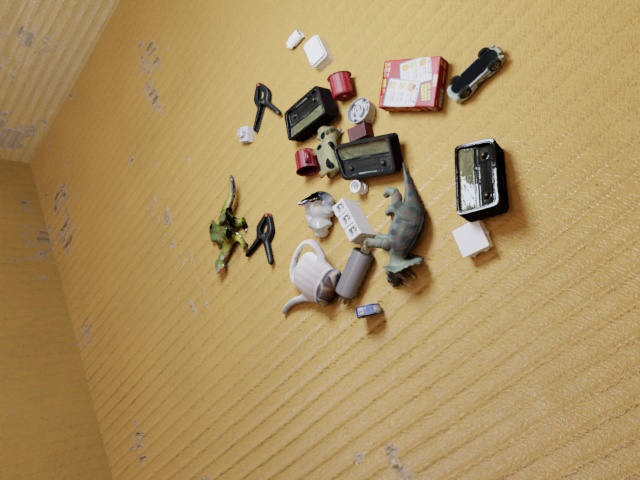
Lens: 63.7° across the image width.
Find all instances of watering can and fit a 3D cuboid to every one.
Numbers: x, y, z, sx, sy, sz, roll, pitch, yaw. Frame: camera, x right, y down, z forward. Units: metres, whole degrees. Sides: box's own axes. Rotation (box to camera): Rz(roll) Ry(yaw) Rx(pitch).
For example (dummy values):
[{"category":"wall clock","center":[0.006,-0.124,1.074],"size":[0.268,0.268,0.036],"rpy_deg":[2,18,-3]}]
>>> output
[{"category":"watering can","center":[-0.037,0.171,1.896],"size":[0.227,0.104,0.342],"rpy_deg":[33,119,37]}]

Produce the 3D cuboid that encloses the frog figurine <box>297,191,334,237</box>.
[{"category":"frog figurine","center":[0.006,-0.096,1.908],"size":[0.136,0.125,0.157],"rpy_deg":[-19,109,28]}]

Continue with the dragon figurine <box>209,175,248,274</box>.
[{"category":"dragon figurine","center":[-0.426,-0.061,2.243],"size":[0.241,0.122,0.414],"rpy_deg":[-15,74,46]}]
